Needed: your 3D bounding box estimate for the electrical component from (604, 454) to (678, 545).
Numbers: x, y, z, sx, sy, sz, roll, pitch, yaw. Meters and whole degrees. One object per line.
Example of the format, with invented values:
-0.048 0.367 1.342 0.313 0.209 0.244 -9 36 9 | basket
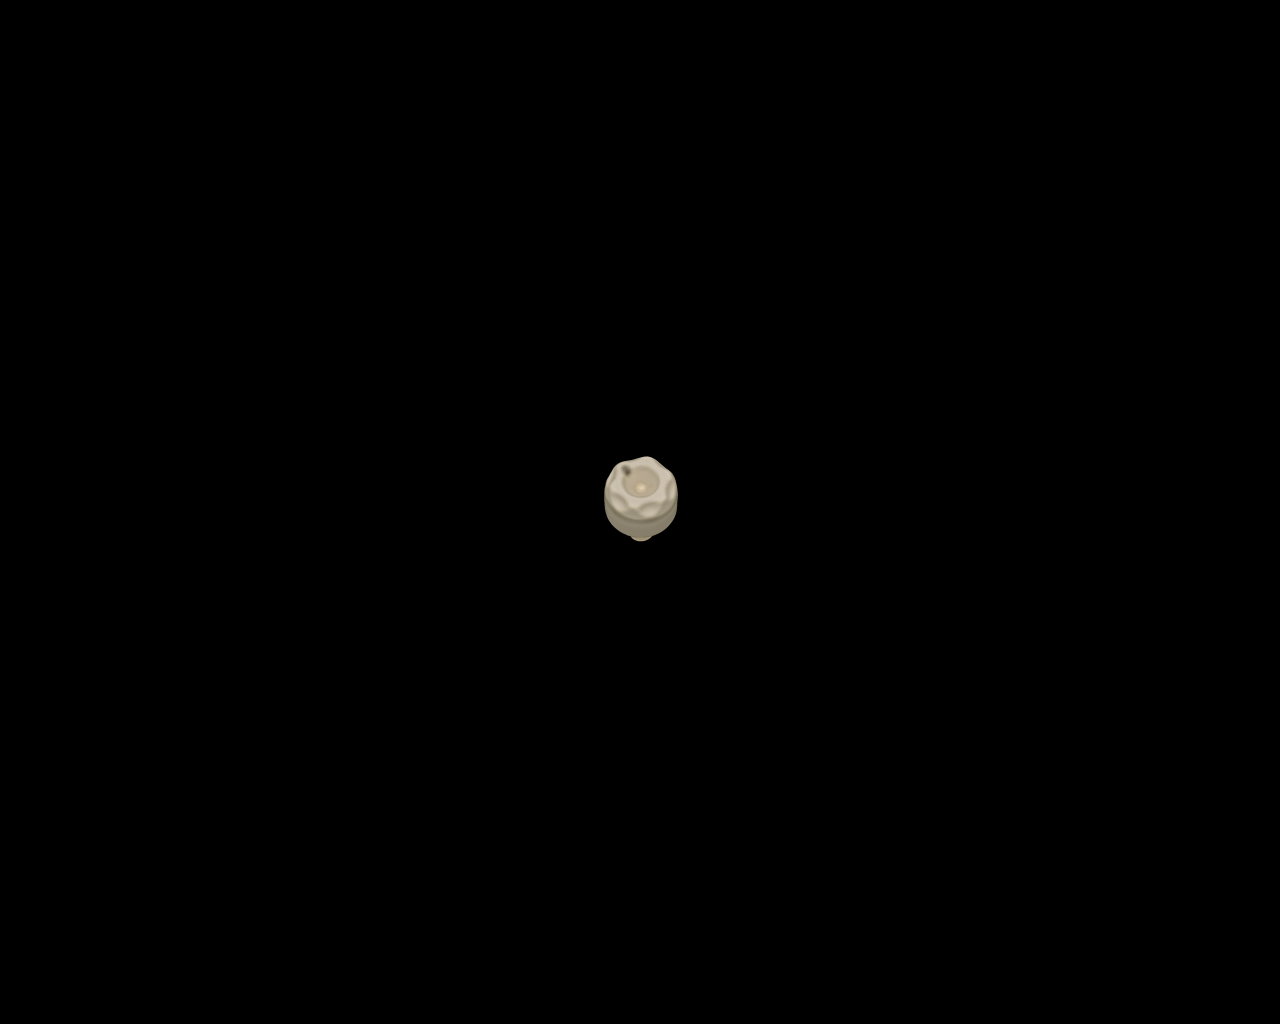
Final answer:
0.001 -0.003 0.650 0.043 0.043 0.062 0 -32 0 | electrical component
